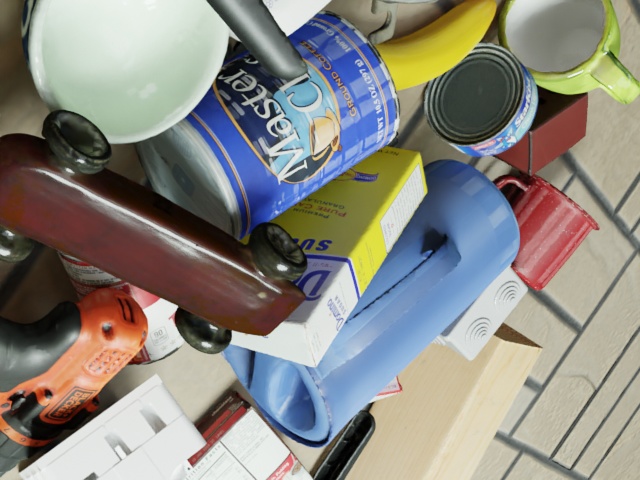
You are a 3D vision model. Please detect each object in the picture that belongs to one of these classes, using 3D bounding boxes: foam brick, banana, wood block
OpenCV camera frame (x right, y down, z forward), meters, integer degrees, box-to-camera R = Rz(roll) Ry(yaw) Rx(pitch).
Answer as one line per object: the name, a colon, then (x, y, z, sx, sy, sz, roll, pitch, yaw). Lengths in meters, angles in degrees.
foam brick: (0.192, -0.104, 0.943, 0.078, 0.053, 0.051, -35, 138, -25)
banana: (0.062, -0.144, 0.787, 0.197, 0.037, 0.070, -13, 126, -41)
wood block: (0.113, 0.167, 1.027, 0.090, 0.091, 0.206, 15, 105, -51)

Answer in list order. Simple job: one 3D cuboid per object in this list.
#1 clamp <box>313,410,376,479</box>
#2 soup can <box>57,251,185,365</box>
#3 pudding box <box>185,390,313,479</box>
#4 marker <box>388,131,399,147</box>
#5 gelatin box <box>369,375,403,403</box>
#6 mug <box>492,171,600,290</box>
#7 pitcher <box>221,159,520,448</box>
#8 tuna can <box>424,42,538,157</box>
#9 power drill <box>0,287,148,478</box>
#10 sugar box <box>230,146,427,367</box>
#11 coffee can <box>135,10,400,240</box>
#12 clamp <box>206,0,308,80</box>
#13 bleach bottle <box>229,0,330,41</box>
clamp: (-0.017, 0.237, 0.984, 0.120, 0.039, 0.171, 3, 112, -36)
soup can: (-0.124, 0.024, 0.686, 0.068, 0.069, 0.102, -36, 137, -24)
pudding box: (-0.067, 0.192, 0.876, 0.090, 0.039, 0.113, -43, 123, -12)
marker: (0.016, -0.047, 0.824, 0.121, 0.020, 0.020, -43, 140, -16)
gelatin box: (0.015, 0.129, 0.912, 0.089, 0.030, 0.073, -2, 162, -45)
mug: (0.189, -0.013, 0.984, 0.117, 0.093, 0.081, 37, 93, -34)
pitcher: (0.047, 0.037, 0.823, 0.242, 0.149, 0.145, -37, 138, -27)
tuna can: (0.127, -0.110, 0.843, 0.033, 0.086, 0.086, 24, 98, -53)
power drill: (-0.218, 0.080, 0.614, 0.185, 0.057, 0.187, -44, 143, 24)
sugar box: (-0.005, 0.001, 0.733, 0.176, 0.093, 0.048, -54, 144, -38)
coffee can: (-0.034, -0.071, 0.685, 0.140, 0.103, 0.103, -34, 137, -25)
clamp: (-0.072, -0.164, 0.528, 0.209, 0.036, 0.164, -3, 108, -33)
bleach bottle: (-0.060, -0.228, 0.577, 0.102, 0.068, 0.250, -45, 139, -14)
